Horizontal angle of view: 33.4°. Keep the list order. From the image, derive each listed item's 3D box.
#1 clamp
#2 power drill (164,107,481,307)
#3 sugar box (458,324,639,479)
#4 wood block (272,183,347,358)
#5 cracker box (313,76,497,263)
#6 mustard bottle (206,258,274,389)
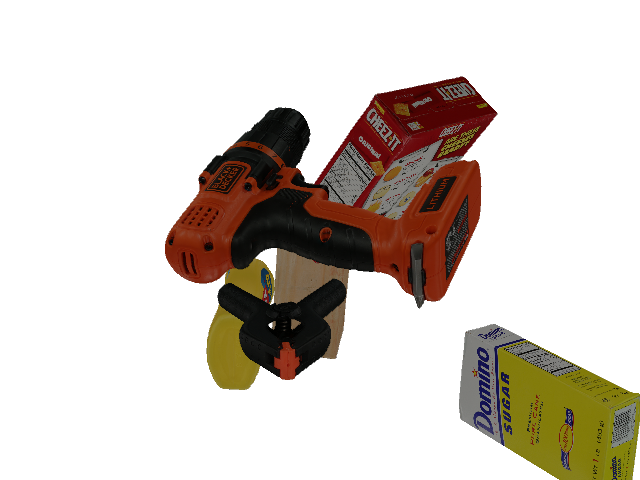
[{"bbox_3d":[-0.042,0.072,0.946,0.120,0.039,0.171,-5,17,7],"label":"clamp"},{"bbox_3d":[0.010,-0.028,0.726,0.188,0.057,0.184,7,41,21],"label":"power drill"},{"bbox_3d":[0.195,0.147,0.934,0.048,0.093,0.176,-12,22,-35],"label":"sugar box"},{"bbox_3d":[-0.010,0.038,1.390,0.090,0.206,0.090,7,23,5],"label":"wood block"},{"bbox_3d":[0.077,-0.081,1.206,0.163,0.072,0.214,-20,-26,-45],"label":"cracker box"},{"bbox_3d":[-0.084,0.074,1.176,0.058,0.096,0.191,2,28,3],"label":"mustard bottle"}]
